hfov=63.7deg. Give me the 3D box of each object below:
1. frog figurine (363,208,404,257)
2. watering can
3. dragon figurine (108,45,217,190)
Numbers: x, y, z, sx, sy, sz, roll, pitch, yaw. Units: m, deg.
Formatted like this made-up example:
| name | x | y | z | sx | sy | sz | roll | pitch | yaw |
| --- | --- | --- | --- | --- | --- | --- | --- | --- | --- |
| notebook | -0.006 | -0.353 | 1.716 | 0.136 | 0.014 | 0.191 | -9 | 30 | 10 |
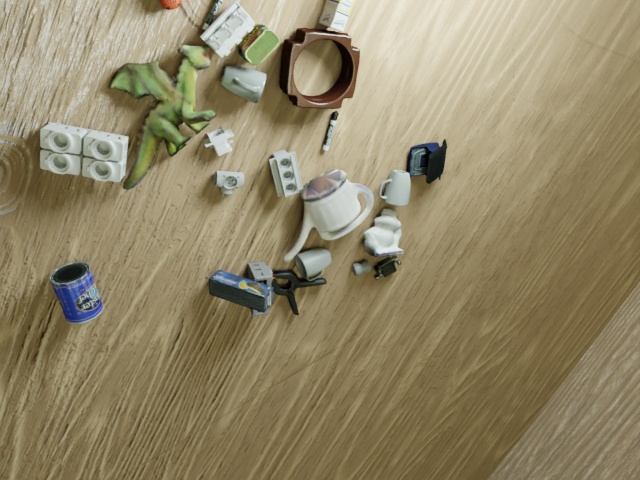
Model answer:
| name | x | y | z | sx | sy | sz | roll | pitch | yaw |
| --- | --- | --- | --- | --- | --- | --- | --- | --- | --- |
| frog figurine | 0.211 | -0.023 | 1.737 | 0.137 | 0.122 | 0.160 | -5 | 84 | -12 |
| watering can | 0.005 | -0.080 | 1.592 | 0.349 | 0.106 | 0.220 | -31 | 124 | -6 |
| dragon figurine | -0.416 | -0.329 | 1.292 | 0.409 | 0.124 | 0.240 | -38 | 108 | 5 |
